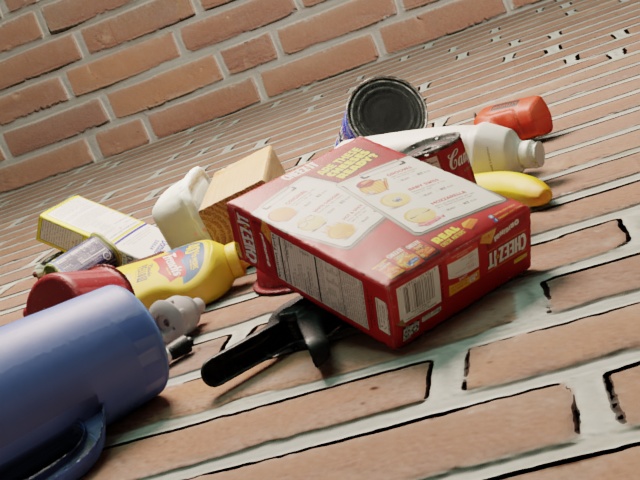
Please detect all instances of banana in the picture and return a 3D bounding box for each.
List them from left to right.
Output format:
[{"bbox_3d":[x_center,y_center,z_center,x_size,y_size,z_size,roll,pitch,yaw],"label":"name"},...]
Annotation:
[{"bbox_3d":[0.165,-0.043,1.133,0.198,0.037,0.069,-12,34,39],"label":"banana"}]

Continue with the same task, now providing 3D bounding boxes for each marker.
[{"bbox_3d":[-0.170,0.124,1.009,0.120,0.020,0.020,-29,15,-31],"label":"marker"}]

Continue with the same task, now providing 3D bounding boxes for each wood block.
[{"bbox_3d":[-0.086,-0.044,1.361,0.091,0.090,0.206,-27,14,7],"label":"wood block"}]

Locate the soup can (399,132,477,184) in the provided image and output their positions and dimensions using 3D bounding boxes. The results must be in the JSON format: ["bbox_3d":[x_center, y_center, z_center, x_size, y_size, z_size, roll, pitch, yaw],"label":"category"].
[{"bbox_3d":[0.123,-0.048,1.058,0.068,0.102,0.068,-20,13,5],"label":"soup can"}]

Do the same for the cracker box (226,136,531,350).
[{"bbox_3d":[0.049,-0.004,0.926,0.164,0.072,0.214,-28,36,-30],"label":"cracker box"}]

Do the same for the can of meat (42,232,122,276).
[{"bbox_3d":[-0.301,0.052,1.336,0.083,0.057,0.102,-37,-23,-41],"label":"can of meat"}]

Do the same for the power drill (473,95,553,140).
[{"bbox_3d":[0.208,-0.119,1.310,0.185,0.057,0.187,-7,19,46],"label":"power drill"}]

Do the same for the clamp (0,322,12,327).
[{"bbox_3d":[-0.292,0.125,1.038,0.210,0.036,0.164,-1,41,41],"label":"clamp"}]

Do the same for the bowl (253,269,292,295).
[{"bbox_3d":[-0.008,0.001,1.170,0.162,0.055,0.162,-21,13,5],"label":"bowl"}]

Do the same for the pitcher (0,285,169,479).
[{"bbox_3d":[-0.242,0.135,0.877,0.242,0.149,0.145,-26,-1,-34],"label":"pitcher"}]

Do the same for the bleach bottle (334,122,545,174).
[{"bbox_3d":[0.135,-0.078,1.215,0.251,0.102,0.068,-4,29,35],"label":"bleach bottle"}]

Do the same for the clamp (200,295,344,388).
[{"bbox_3d":[-0.029,0.080,0.927,0.120,0.039,0.171,-11,12,19],"label":"clamp"}]

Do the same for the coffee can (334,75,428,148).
[{"bbox_3d":[0.076,-0.135,1.372,0.102,0.103,0.140,-24,-13,-12],"label":"coffee can"}]

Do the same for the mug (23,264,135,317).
[{"bbox_3d":[-0.265,0.074,1.136,0.117,0.093,0.081,-2,0,30],"label":"mug"}]

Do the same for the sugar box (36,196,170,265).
[{"bbox_3d":[-0.276,0.001,1.416,0.176,0.048,0.093,24,28,14],"label":"sugar box"}]

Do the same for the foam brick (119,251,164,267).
[{"bbox_3d":[-0.218,0.054,1.293,0.078,0.051,0.053,-20,12,4],"label":"foam brick"}]

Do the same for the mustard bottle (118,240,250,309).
[{"bbox_3d":[-0.160,0.046,1.212,0.191,0.058,0.096,-19,30,4],"label":"mustard bottle"}]
